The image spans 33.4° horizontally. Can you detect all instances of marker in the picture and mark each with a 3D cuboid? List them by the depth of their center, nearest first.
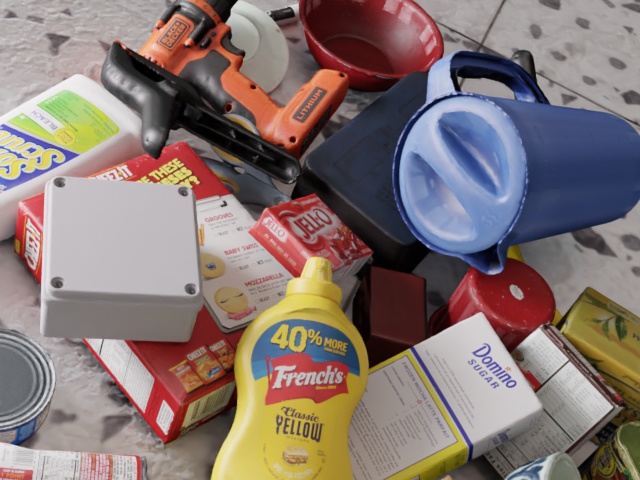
[{"bbox_3d":[-0.067,-0.231,1.133,0.120,0.020,0.020,-22,62,-35],"label":"marker"}]

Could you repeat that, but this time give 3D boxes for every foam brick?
[{"bbox_3d":[0.058,0.071,0.898,0.051,0.053,0.078,13,46,-11],"label":"foam brick"}]

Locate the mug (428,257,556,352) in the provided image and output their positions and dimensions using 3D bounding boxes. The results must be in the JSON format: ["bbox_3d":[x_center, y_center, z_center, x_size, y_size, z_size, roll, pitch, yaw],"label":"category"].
[{"bbox_3d":[0.143,0.074,0.908,0.093,0.082,0.117,38,47,12],"label":"mug"}]

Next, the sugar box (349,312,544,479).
[{"bbox_3d":[0.069,0.135,0.807,0.176,0.048,0.093,-24,61,-10],"label":"sugar box"}]

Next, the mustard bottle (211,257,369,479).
[{"bbox_3d":[-0.015,0.104,0.759,0.096,0.058,0.191,13,69,-10],"label":"mustard bottle"}]

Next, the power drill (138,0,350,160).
[{"bbox_3d":[-0.069,-0.169,1.018,0.188,0.057,0.184,32,73,8],"label":"power drill"}]

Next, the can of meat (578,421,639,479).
[{"bbox_3d":[0.248,0.204,0.836,0.057,0.084,0.102,-2,52,-25],"label":"can of meat"}]

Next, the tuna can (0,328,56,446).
[{"bbox_3d":[-0.234,0.106,0.761,0.086,0.034,0.086,11,48,-13],"label":"tuna can"}]

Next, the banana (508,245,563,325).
[{"bbox_3d":[0.183,0.021,1.005,0.069,0.037,0.198,10,47,-38],"label":"banana"}]

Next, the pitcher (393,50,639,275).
[{"bbox_3d":[0.185,-0.071,0.937,0.242,0.149,0.145,-6,33,-47],"label":"pitcher"}]

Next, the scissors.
[{"bbox_3d":[-0.034,-0.051,0.936,0.202,0.016,0.096,16,80,16],"label":"scissors"}]

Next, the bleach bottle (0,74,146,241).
[{"bbox_3d":[-0.257,-0.042,0.863,0.102,0.068,0.250,38,50,13],"label":"bleach bottle"}]

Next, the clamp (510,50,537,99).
[{"bbox_3d":[0.230,-0.101,1.111,0.120,0.039,0.171,34,53,-40],"label":"clamp"}]

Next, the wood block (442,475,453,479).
[{"bbox_3d":[0.113,0.277,0.714,0.090,0.091,0.206,-28,66,-37],"label":"wood block"}]

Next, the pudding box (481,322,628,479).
[{"bbox_3d":[0.170,0.135,0.849,0.090,0.114,0.039,49,19,20],"label":"pudding box"}]

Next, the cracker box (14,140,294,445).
[{"bbox_3d":[-0.114,0.036,0.846,0.163,0.072,0.214,-26,63,-38],"label":"cracker box"}]

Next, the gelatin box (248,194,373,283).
[{"bbox_3d":[-0.006,0.001,0.864,0.073,0.030,0.089,45,25,13],"label":"gelatin box"}]

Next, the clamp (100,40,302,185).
[{"bbox_3d":[-0.118,-0.111,0.915,0.164,0.036,0.210,13,23,-43],"label":"clamp"}]

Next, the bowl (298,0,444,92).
[{"bbox_3d":[0.047,-0.208,1.134,0.162,0.055,0.162,11,48,-13],"label":"bowl"}]

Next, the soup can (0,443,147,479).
[{"bbox_3d":[-0.170,0.172,0.706,0.102,0.069,0.068,9,48,-14],"label":"soup can"}]
